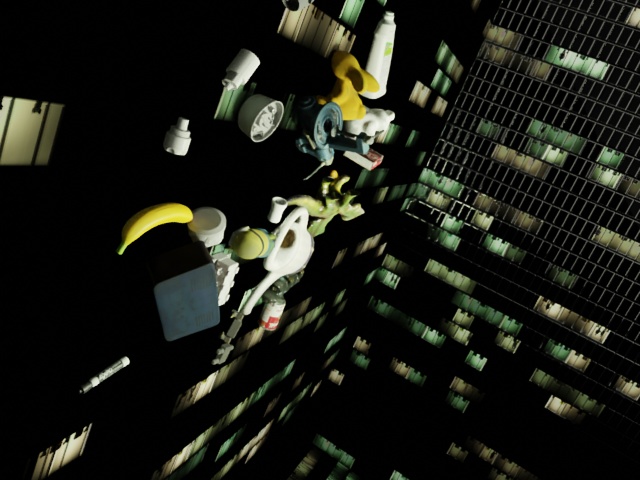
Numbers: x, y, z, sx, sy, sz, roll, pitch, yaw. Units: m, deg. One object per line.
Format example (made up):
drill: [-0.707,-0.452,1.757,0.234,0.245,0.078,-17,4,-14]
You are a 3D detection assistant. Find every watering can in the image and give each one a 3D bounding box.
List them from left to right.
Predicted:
watering can: [-0.119,0.063,1.532,0.104,0.222,0.348,26,87,18]

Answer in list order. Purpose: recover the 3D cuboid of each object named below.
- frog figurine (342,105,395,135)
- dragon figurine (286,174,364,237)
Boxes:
frog figurine: [0.146,-0.361,1.566,0.158,0.141,0.120,-19,130,17]
dragon figurine: [0.005,-0.085,1.686,0.124,0.413,0.237,47,133,28]
